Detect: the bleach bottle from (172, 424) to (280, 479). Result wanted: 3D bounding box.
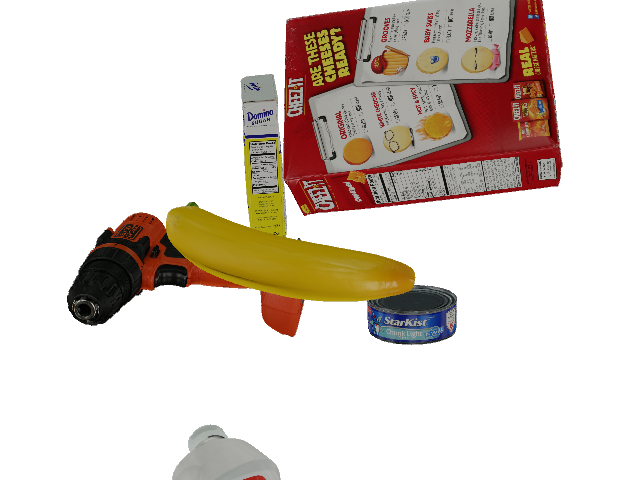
[{"bbox_3d":[-0.057,0.216,0.718,0.102,0.068,0.251,-12,33,-13],"label":"bleach bottle"}]

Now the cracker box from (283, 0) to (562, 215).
[{"bbox_3d":[0.081,-0.114,0.872,0.214,0.164,0.072,-7,-29,12],"label":"cracker box"}]

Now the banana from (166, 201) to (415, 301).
[{"bbox_3d":[-0.036,0.006,0.702,0.198,0.037,0.069,19,36,32],"label":"banana"}]

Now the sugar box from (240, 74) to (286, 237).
[{"bbox_3d":[-0.067,-0.096,1.246,0.048,0.176,0.093,-6,27,-3],"label":"sugar box"}]

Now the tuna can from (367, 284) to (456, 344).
[{"bbox_3d":[0.087,0.070,1.017,0.086,0.034,0.086,-2,14,0],"label":"tuna can"}]

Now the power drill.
[{"bbox_3d":[-0.106,0.032,0.907,0.187,0.057,0.184,10,23,3],"label":"power drill"}]
